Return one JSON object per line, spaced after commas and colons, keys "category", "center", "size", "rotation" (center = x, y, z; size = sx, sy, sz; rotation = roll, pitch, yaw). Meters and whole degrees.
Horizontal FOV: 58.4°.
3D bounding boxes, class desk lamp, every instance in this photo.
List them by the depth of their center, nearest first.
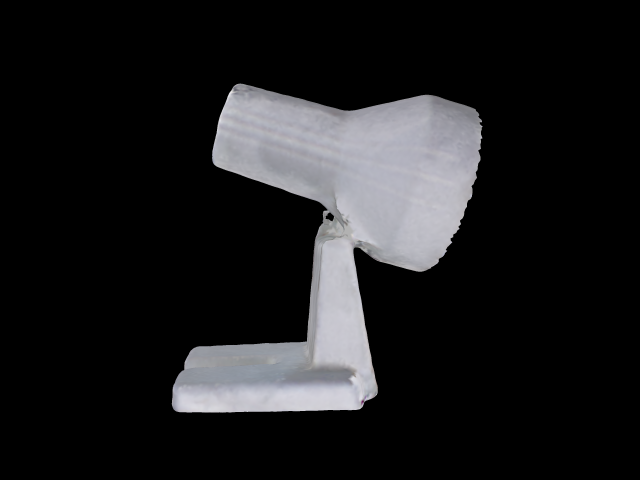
{"category": "desk lamp", "center": [0.004, 0.001, 0.400], "size": [0.203, 0.213, 0.118], "rotation": [0, 4, -7]}
